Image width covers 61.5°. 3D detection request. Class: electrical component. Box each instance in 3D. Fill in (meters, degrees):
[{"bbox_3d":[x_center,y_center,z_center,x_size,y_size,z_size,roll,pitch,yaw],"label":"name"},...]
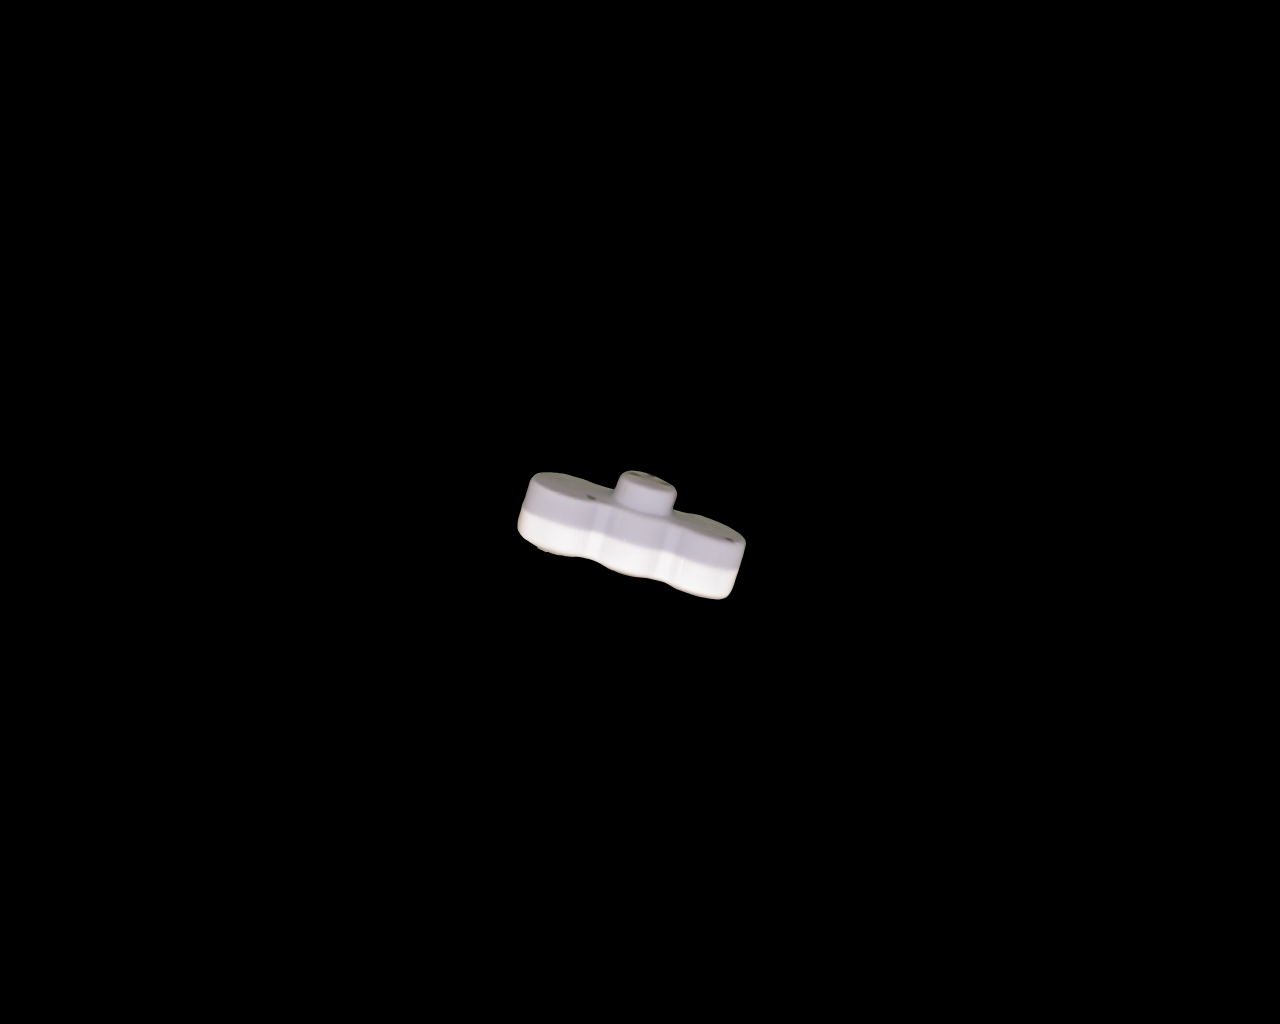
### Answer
[{"bbox_3d":[0.001,-0.003,0.650,0.138,0.073,0.052,18,11,-4],"label":"electrical component"}]
